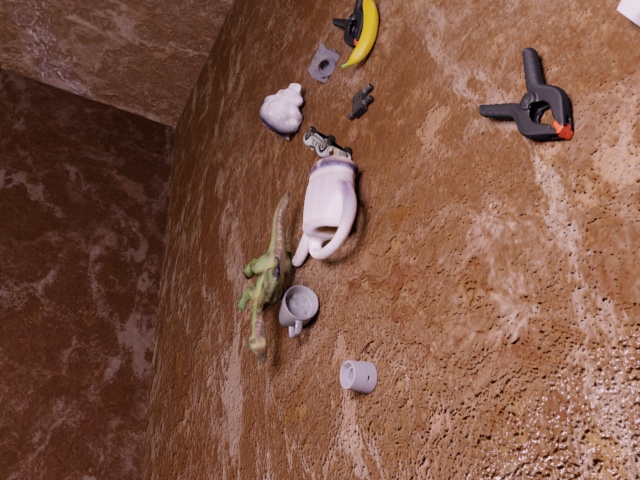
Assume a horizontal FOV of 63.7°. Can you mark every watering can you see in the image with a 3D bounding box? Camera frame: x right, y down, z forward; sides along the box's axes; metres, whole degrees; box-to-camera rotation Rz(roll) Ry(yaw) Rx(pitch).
[{"bbox_3d":[0.004,-0.059,1.175,0.343,0.104,0.228,147,133,-64],"label":"watering can"}]

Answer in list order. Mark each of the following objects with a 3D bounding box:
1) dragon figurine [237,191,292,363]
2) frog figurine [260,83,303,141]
[{"bbox_3d":[-0.110,0.079,1.217,0.243,0.122,0.411,-174,95,-76],"label":"dragon figurine"},{"bbox_3d":[-0.103,-0.399,1.555,0.139,0.122,0.158,41,105,26],"label":"frog figurine"}]
